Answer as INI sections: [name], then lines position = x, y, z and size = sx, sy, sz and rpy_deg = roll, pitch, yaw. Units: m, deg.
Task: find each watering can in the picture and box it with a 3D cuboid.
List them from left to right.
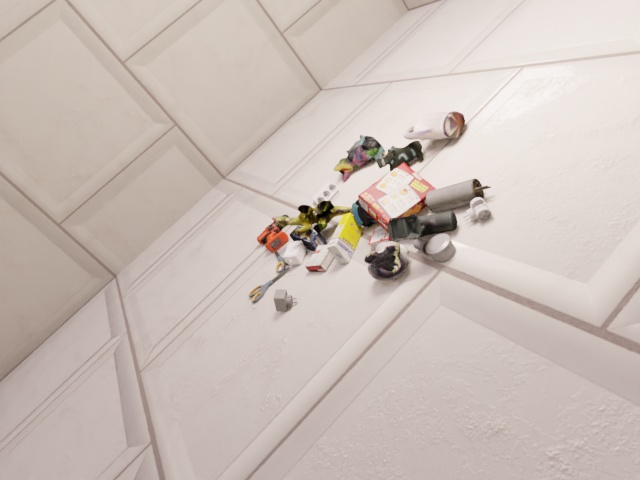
[watering can]
position = 0.480, -0.470, 2.071
size = 0.224, 0.102, 0.353
rpy_deg = 4, 29, 40

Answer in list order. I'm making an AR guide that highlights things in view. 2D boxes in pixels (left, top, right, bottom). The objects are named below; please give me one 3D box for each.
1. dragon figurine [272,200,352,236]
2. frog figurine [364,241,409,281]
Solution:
[dragon figurine]
position = 0.006, -0.104, 2.072
size = 0.410, 0.121, 0.244
rpy_deg = -9, 8, 3
[frog figurine]
position = 0.214, 0.065, 1.606
size = 0.137, 0.123, 0.159
rpy_deg = -46, -11, 5
